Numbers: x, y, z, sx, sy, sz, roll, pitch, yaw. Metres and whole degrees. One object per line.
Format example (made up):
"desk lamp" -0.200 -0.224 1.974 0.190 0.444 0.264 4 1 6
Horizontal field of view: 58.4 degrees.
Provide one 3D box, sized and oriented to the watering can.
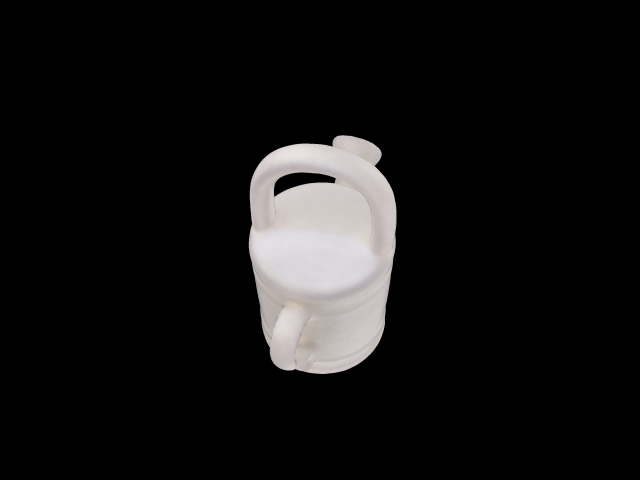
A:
"watering can" 0.001 0.001 0.400 0.101 0.194 0.172 -4 53 -2
